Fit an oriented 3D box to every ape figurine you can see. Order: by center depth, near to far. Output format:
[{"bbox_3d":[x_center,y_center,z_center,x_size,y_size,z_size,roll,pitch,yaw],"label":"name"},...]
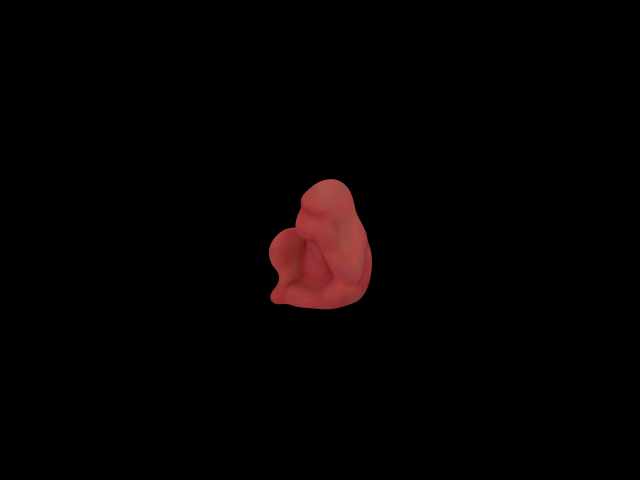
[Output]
[{"bbox_3d":[0.004,0.001,0.400,0.076,0.092,0.077,-15,32,-27],"label":"ape figurine"}]
